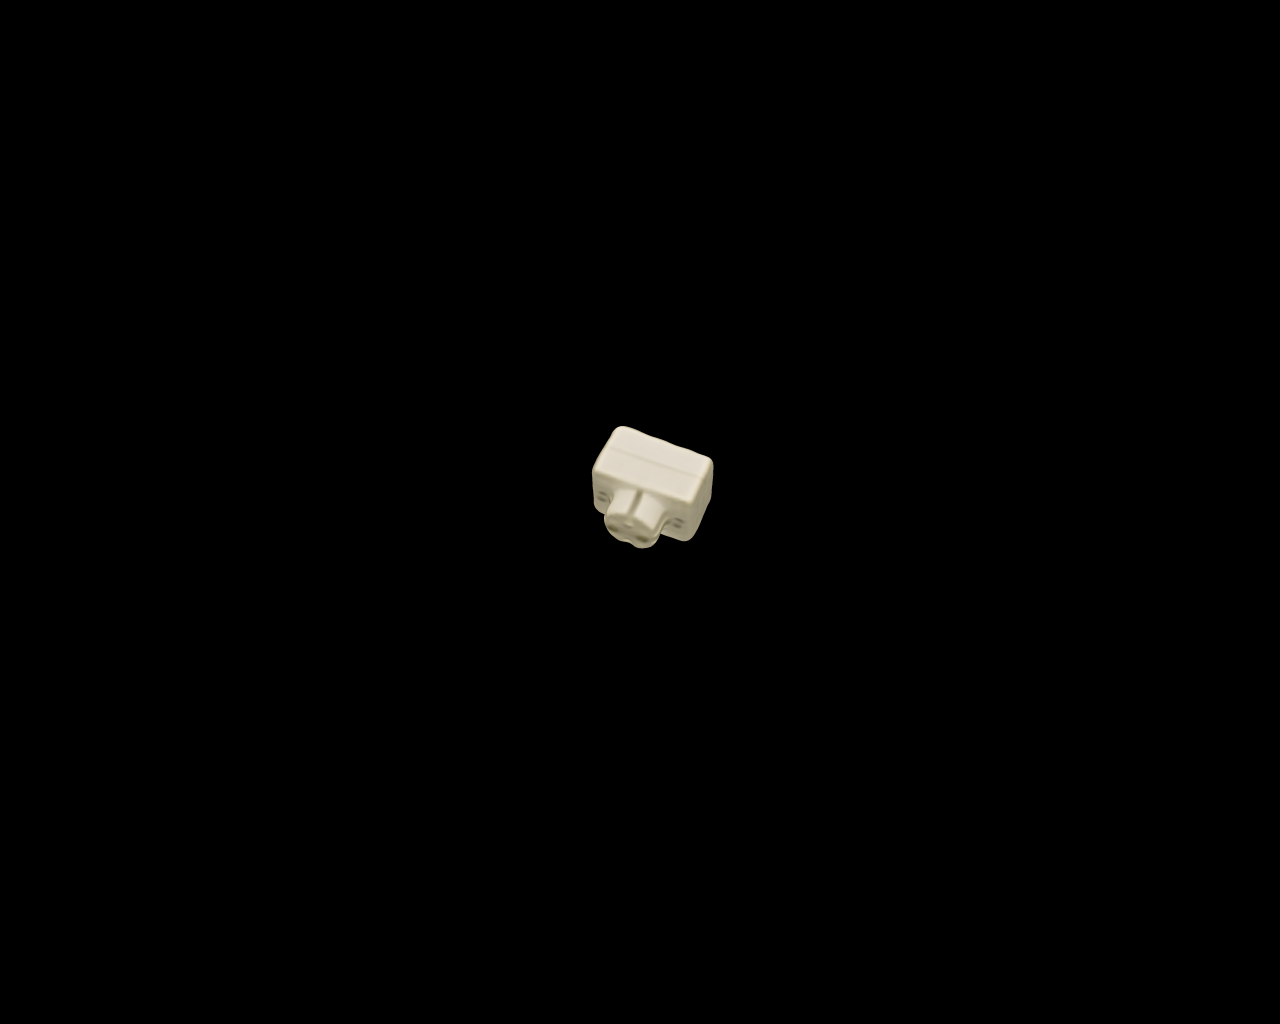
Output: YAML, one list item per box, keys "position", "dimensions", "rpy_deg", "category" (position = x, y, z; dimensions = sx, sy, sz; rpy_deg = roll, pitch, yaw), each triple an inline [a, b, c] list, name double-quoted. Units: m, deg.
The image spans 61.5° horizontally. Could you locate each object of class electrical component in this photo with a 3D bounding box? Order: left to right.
- position: [0.001, -0.003, 0.650]
  dimensions: [0.066, 0.077, 0.047]
  rpy_deg: [20, -31, 13]
  category: "electrical component"
